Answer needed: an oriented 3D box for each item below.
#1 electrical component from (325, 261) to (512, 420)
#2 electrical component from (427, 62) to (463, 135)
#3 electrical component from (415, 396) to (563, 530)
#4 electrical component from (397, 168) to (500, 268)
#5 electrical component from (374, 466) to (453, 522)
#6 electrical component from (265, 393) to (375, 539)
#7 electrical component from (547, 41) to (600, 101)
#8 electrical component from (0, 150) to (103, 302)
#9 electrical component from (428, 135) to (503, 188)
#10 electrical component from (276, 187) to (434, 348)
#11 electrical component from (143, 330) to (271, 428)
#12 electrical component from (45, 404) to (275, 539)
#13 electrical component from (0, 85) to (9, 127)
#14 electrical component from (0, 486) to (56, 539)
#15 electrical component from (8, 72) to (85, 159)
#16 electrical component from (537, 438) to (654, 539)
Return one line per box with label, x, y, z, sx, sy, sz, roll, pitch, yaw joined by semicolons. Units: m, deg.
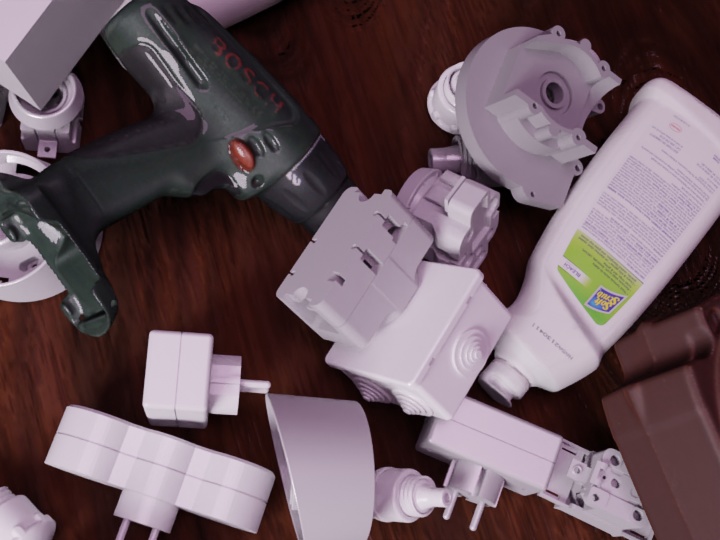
electrical component;0.039;0.044;0.698;0.048;0.100;0.099;46;68;-33
electrical component;0.076;-0.128;0.768;0.048;0.062;0.048;2;74;-7
electrical component;0.077;0.131;0.703;0.083;0.047;0.075;23;72;-1
electrical component;0.057;-0.035;0.736;0.057;0.078;0.058;27;63;21
electrical component;0.032;0.143;0.684;0.035;0.061;0.035;9;78;-46
electrical component;-0.027;0.125;0.664;0.064;0.099;0.099;1;74;-14
electrical component;0.150;-0.141;0.795;0.040;0.040;0.046;27;78;0
electrical component;-0.228;-0.030;0.710;0.099;0.064;0.099;-1;80;5
electrical component;0.080;-0.079;0.765;0.062;0.043;0.043;-4;75;-8
electrical component;0.000;0.000;0.688;0.056;0.050;0.089;45;69;-33
electrical component;-0.094;0.071;0.677;0.076;0.083;0.047;4;74;-7
electrical component;-0.129;0.140;0.668;0.138;0.052;0.073;19;73;-3
electrical component;-0.262;-0.151;0.720;0.047;0.075;0.083;9;73;-6
electrical component;-0.221;0.153;0.657;0.062;0.048;0.048;43;73;13
electrical component;-0.210;-0.110;0.726;0.048;0.055;0.066;4;74;-7
electrical component;0.164;0.145;0.703;0.081;0.064;0.042;25;74;-1
